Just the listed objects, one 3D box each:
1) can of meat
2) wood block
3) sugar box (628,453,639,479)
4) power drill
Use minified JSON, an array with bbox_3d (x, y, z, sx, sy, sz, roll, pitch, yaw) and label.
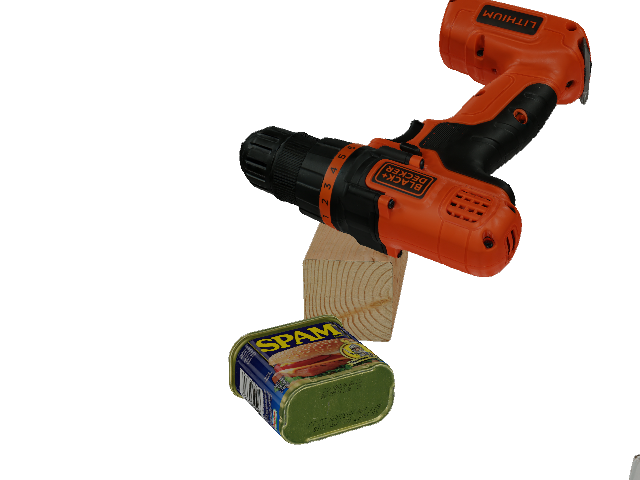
[{"bbox_3d":[-0.006,0.105,0.807,0.101,0.057,0.084,-11,27,-28],"label":"can of meat"},{"bbox_3d":[0.043,0.021,1.152,0.091,0.090,0.206,3,23,8],"label":"wood block"},{"bbox_3d":[0.204,0.186,0.498,0.048,0.093,0.176,-9,30,-20],"label":"sugar box"},{"bbox_3d":[0.066,-0.072,0.653,0.185,0.187,0.057,23,-31,28],"label":"power drill"}]
